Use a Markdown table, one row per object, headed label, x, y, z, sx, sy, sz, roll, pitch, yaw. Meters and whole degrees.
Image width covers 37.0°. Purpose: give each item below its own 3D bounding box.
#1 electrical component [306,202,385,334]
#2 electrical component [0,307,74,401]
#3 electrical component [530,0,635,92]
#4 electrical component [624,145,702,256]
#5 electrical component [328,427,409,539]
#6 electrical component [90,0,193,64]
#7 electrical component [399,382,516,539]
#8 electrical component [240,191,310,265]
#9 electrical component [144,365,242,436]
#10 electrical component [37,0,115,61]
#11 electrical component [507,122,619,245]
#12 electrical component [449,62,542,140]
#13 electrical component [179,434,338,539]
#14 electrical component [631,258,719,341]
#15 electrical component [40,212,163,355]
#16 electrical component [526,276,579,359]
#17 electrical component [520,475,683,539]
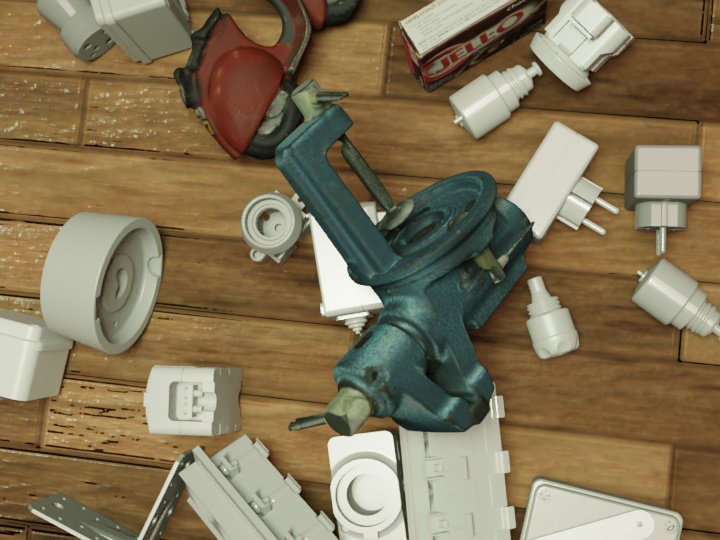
| label | x | y | z | sx | sy | sz | roll | pitch | yaw |
| --- | --- | --- | --- | --- | --- | --- | --- | --- | --- |
| electrical component | 0.000 | 0.000 | 0.828 | 0.061 | 0.062 | 0.096 | -10 | 83 | 6 |
| electrical component | -0.295 | 0.060 | 0.852 | 0.113 | 0.078 | 0.057 | 13 | 90 | 8 |
| electrical component | 0.168 | -0.174 | 0.820 | 0.058 | 0.078 | 0.057 | 47 | 110 | 10 |
| electrical component | 0.225 | -0.049 | 0.801 | 0.047 | 0.066 | 0.076 | 1 | 85 | 7 |
| electrical component | 0.008 | 0.168 | 0.814 | 0.050 | 0.056 | 0.089 | -8 | 84 | 7 |
| electrical component | -0.178 | -0.233 | 0.850 | 0.056 | 0.108 | 0.108 | -17 | 83 | 3 |
| electrical component | 0.073 | 0.144 | 0.798 | 0.079 | 0.063 | 0.121 | -1 | 83 | -34 |
| electrical component | -0.066 | -0.035 | 0.843 | 0.048 | 0.055 | 0.066 | 40 | 91 | 9 |
| electrical component | -0.128 | 0.099 | 0.821 | 0.056 | 0.089 | 0.050 | 1 | 85 | 7 |
| electrical component | -0.232 | -0.206 | 0.885 | 0.045 | 0.045 | 0.055 | -40 | 82 | 2 |
| electrical component | 0.159 | -0.055 | 0.820 | 0.076 | 0.047 | 0.083 | 32 | 90 | 10 |
| electrical component | 0.106 | -0.135 | 0.837 | 0.078 | 0.040 | 0.040 | -34 | 82 | 3 |
| electrical component | -0.072 | 0.185 | 0.800 | 0.063 | 0.078 | 0.121 | -33 | 56 | -23 |
| electrical component | 0.241 | 0.025 | 0.805 | 0.078 | 0.040 | 0.040 | 37 | 90 | 9 |
| electrical component | -0.205 | 0.006 | 0.833 | 0.060 | 0.108 | 0.108 | 13 | 86 | 14 |
| electrical component | 0.143 | 0.035 | 0.820 | 0.035 | 0.035 | 0.061 | -19 | 80 | 5 |
| electrical component | 0.169 | 0.216 | 0.789 | 0.109 | 0.056 | 0.108 | 13 | 86 | 8 |
